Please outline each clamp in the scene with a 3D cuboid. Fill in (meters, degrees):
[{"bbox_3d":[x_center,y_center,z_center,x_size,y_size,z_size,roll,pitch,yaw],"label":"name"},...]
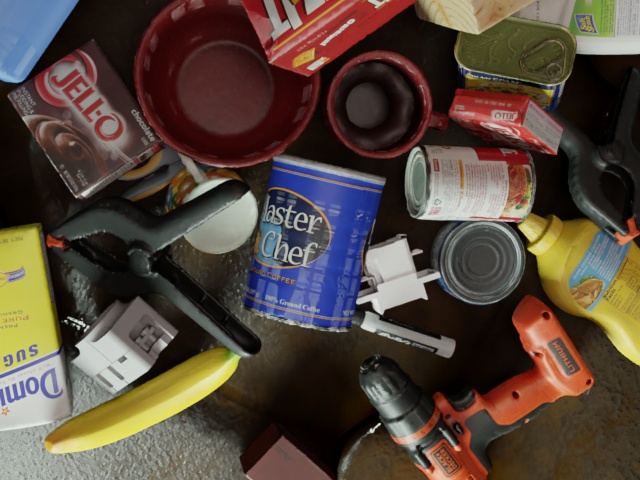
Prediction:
[{"bbox_3d":[0.273,-0.084,0.998,0.120,0.039,0.171,-22,80,-3],"label":"clamp"},{"bbox_3d":[-0.141,0.004,0.913,0.210,0.036,0.165,17,122,19],"label":"clamp"}]

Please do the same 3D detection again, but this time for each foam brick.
[{"bbox_3d":[-0.028,0.217,0.995,0.078,0.051,0.053,45,87,-10],"label":"foam brick"}]

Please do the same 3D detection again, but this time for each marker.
[{"bbox_3d":[0.070,0.085,1.012,0.121,0.020,0.020,19,93,-10],"label":"marker"}]

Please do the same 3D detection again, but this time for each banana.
[{"bbox_3d":[-0.152,0.141,0.964,0.198,0.069,0.037,-29,65,-2],"label":"banana"}]

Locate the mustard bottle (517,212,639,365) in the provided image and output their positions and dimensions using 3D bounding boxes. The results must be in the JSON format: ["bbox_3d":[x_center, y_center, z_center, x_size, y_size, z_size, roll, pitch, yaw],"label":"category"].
[{"bbox_3d":[0.267,0.034,1.015,0.191,0.058,0.096,35,82,-10],"label":"mustard bottle"}]

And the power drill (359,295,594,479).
[{"bbox_3d":[0.148,0.137,1.000,0.187,0.057,0.184,-37,113,-1],"label":"power drill"}]

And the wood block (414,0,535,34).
[{"bbox_3d":[0.178,-0.270,0.923,0.205,0.090,0.091,-33,123,-18],"label":"wood block"}]

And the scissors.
[{"bbox_3d":[-0.112,-0.090,0.970,0.201,0.016,0.096,-39,100,-3],"label":"scissors"}]

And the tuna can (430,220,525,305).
[{"bbox_3d":[0.150,0.018,1.010,0.086,0.034,0.086,-1,96,-8],"label":"tuna can"}]

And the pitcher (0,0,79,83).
[{"bbox_3d":[-0.241,-0.261,0.875,0.149,0.145,0.243,32,93,-4],"label":"pitcher"}]

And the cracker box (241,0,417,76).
[{"bbox_3d":[-0.006,-0.269,0.867,0.164,0.072,0.214,-31,73,28],"label":"cracker box"}]

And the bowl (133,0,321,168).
[{"bbox_3d":[-0.082,-0.140,0.942,0.162,0.055,0.162,1,85,-8],"label":"bowl"}]

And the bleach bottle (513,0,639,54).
[{"bbox_3d":[0.271,-0.224,0.990,0.250,0.068,0.102,-2,95,-6],"label":"bleach bottle"}]

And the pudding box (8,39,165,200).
[{"bbox_3d":[-0.203,-0.104,0.934,0.090,0.039,0.113,-34,87,-3],"label":"pudding box"}]

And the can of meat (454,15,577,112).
[{"bbox_3d":[0.173,-0.156,0.957,0.102,0.084,0.057,12,78,10],"label":"can of meat"}]

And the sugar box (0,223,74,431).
[{"bbox_3d":[-0.279,0.079,0.948,0.093,0.048,0.176,-10,96,-8],"label":"sugar box"}]

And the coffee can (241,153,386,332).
[{"bbox_3d":[-0.006,0.001,0.951,0.102,0.103,0.140,12,94,-9],"label":"coffee can"}]

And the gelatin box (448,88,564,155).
[{"bbox_3d":[0.168,-0.106,0.959,0.073,0.089,0.030,14,85,35],"label":"gelatin box"}]

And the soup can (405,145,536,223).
[{"bbox_3d":[0.134,-0.051,0.965,0.102,0.068,0.068,1,95,-12],"label":"soup can"}]

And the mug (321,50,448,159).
[{"bbox_3d":[0.058,-0.118,0.959,0.117,0.081,0.093,10,94,-9],"label":"mug"}]
